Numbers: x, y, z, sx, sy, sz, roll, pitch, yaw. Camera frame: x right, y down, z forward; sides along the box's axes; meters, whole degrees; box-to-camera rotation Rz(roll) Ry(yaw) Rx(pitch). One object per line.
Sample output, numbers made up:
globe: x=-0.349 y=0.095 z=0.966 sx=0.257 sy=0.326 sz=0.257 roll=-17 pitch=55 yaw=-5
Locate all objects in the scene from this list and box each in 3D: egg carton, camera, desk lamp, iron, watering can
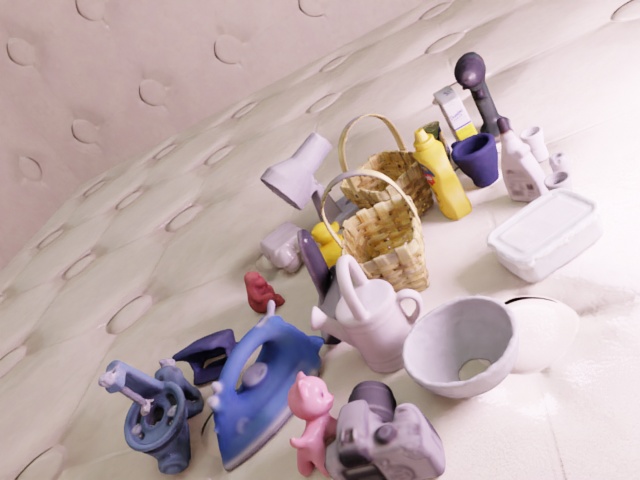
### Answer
egg carton: x=-0.076 y=0.016 z=1.333 sx=0.107 sy=0.069 sz=0.150 roll=-40 pitch=28 yaw=-13
camera: x=0.078 y=0.245 z=0.755 sx=0.143 sy=0.101 sz=0.137 roll=-22 pitch=29 yaw=20
desk lamp: x=-0.009 y=-0.129 z=1.343 sx=0.203 sy=0.214 sz=0.117 roll=-39 pitch=28 yaw=-13
iron: x=-0.109 y=0.228 z=0.937 sx=0.118 sy=0.142 sz=0.259 roll=-2 pitch=40 yaw=45
watering can: x=0.067 y=0.110 z=0.886 sx=0.173 sy=0.194 sz=0.100 roll=-32 pitch=27 yaw=2

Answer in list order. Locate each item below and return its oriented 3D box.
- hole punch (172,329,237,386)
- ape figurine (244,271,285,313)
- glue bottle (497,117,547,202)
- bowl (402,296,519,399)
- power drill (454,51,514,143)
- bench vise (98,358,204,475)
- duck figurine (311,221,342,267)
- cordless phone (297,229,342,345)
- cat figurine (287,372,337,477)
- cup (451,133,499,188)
hole punch: x=-0.224 y=0.218 z=1.132 sx=0.108 sy=0.091 sz=0.101 roll=-22 pitch=29 yaw=20
ape figurine: x=-0.128 y=0.105 z=1.216 sx=0.076 sy=0.092 sz=0.078 roll=-24 pitch=28 yaw=16
glue bottle: x=0.353 y=-0.145 z=1.029 sx=0.037 sy=0.173 sz=0.077 roll=-45 pitch=29 yaw=-22
bowl: x=0.203 y=0.160 z=0.793 sx=0.167 sy=0.075 sz=0.167 roll=-25 pitch=28 yaw=15
power drill: x=0.359 y=-0.321 z=1.276 sx=0.075 sy=0.209 sz=0.229 roll=-21 pitch=29 yaw=22
bench vise: x=-0.298 y=0.270 z=0.983 sx=0.121 sy=0.220 sz=0.206 roll=-36 pitch=27 yaw=-7
duck figurine: x=0.011 y=0.004 z=1.242 sx=0.105 sy=0.086 sz=0.077 roll=-39 pitch=28 yaw=-12
cordless phone: x=0.003 y=0.080 z=1.016 sx=0.094 sy=0.185 sz=0.147 roll=-29 pitch=27 yaw=7
cat figurine: x=-0.015 y=0.253 z=0.821 sx=0.067 sy=0.118 sz=0.128 roll=-17 pitch=31 yaw=28
cup: x=0.318 y=-0.159 z=1.176 sx=0.092 sy=0.095 sz=0.117 roll=-38 pitch=27 yaw=-10
